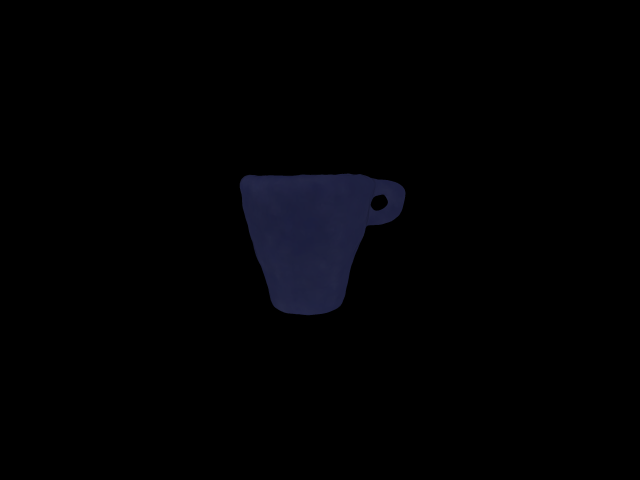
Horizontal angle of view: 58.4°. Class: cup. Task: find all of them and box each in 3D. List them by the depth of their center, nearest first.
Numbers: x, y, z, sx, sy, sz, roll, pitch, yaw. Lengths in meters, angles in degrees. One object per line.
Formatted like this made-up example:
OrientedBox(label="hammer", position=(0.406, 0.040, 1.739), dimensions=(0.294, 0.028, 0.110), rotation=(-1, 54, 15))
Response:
OrientedBox(label="cup", position=(0.004, 0.001, 0.400), dimensions=(0.118, 0.095, 0.091), rotation=(-2, 7, -18))
